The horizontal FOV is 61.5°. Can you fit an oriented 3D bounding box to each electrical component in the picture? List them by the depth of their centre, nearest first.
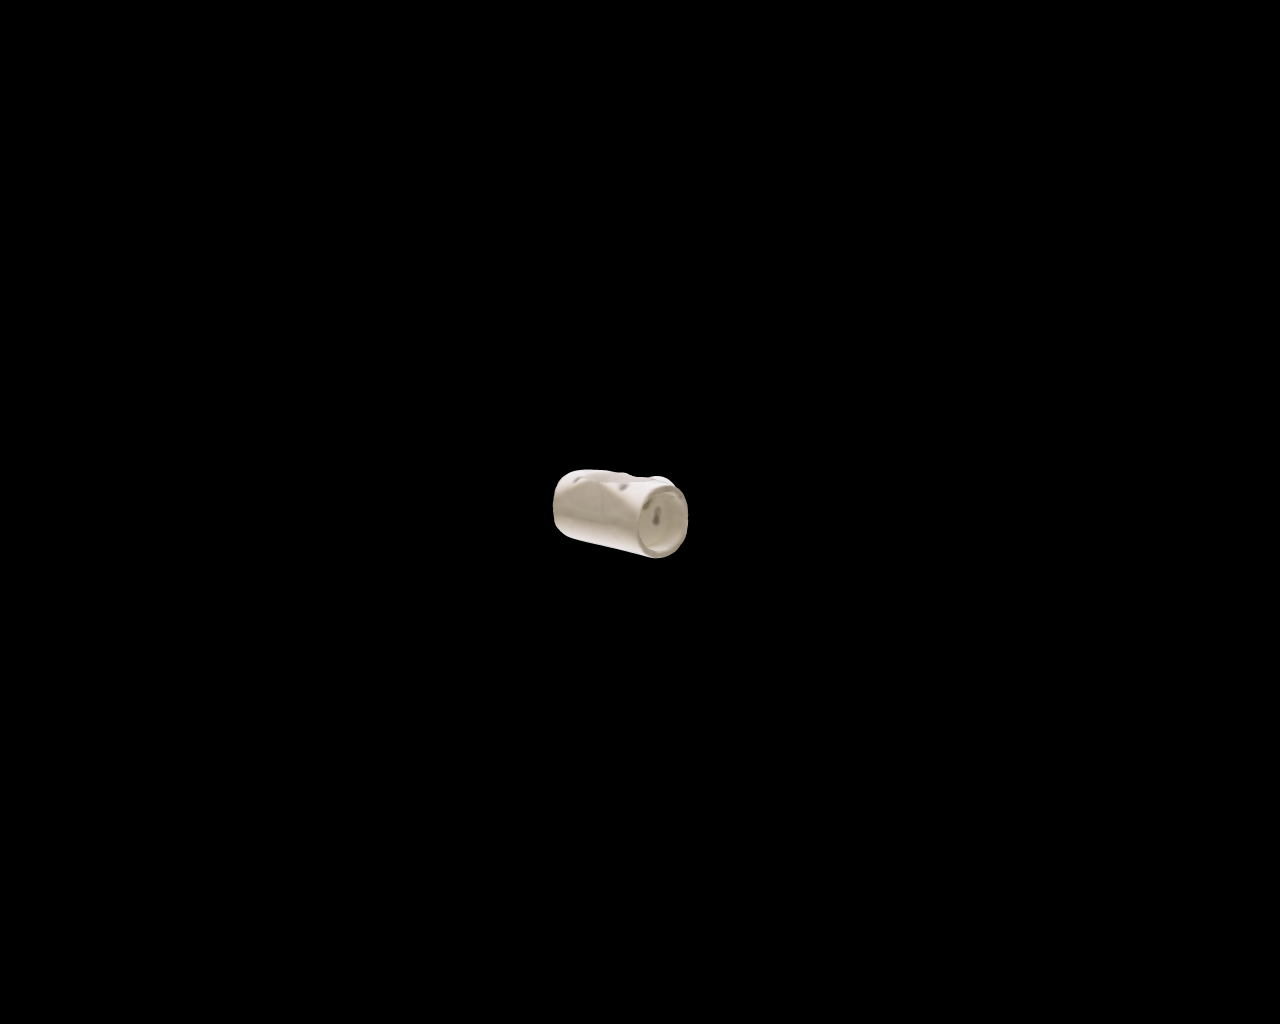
[{"bbox_3d":[0.001,-0.003,0.650,0.079,0.044,0.077,-10,15,-42],"label":"electrical component"}]
